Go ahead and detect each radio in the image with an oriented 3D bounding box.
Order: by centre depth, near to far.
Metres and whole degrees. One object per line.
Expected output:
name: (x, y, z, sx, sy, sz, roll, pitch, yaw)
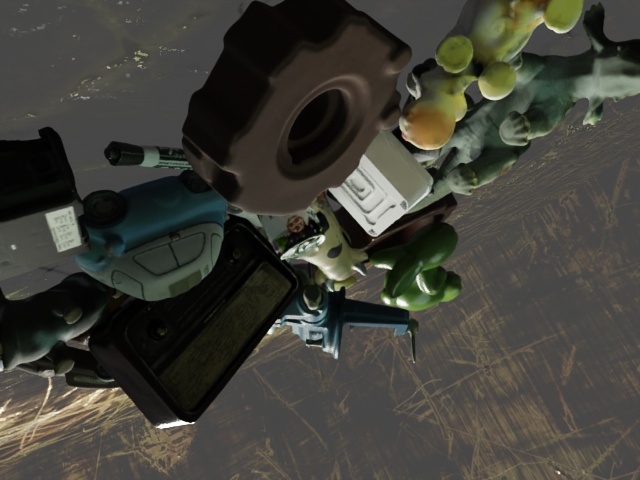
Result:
radio: (-0.130, 0.078, 0.600, 0.073, 0.131, 0.229, -27, -164, 43)

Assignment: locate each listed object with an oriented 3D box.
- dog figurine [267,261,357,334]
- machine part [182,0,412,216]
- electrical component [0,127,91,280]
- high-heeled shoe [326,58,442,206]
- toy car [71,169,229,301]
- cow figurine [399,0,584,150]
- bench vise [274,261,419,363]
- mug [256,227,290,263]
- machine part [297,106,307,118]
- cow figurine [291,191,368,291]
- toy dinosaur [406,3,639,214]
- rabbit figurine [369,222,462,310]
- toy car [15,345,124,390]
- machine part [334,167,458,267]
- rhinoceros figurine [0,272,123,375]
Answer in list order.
dog figurine: (-0.023, 0.078, 1.041, 0.219, 0.108, 0.191, -25, 164, -29)
machine part: (-0.012, -0.093, 0.396, 0.179, 0.056, 0.179, -35, 154, -20)
electrical component: (-0.236, -0.014, 0.370, 0.134, 0.058, 0.115, -20, 163, -27)
high-heeled shoe: (0.069, -0.114, 0.628, 0.145, 0.086, 0.248, 5, 147, 11)
toy car: (-0.151, 0.004, 0.508, 0.162, 0.103, 0.109, -20, 166, -22)
cow figurine: (0.126, -0.154, 0.449, 0.167, 0.068, 0.098, -47, -164, 20)
bench vise: (0.042, 0.119, 0.863, 0.241, 0.129, 0.223, 6, 145, 1)
mug: (-0.077, 0.033, 0.767, 0.081, 0.110, 0.107, -26, 159, -38)
machine part: (-0.040, -0.096, 0.485, 0.084, 0.039, 0.139, -27, 171, 35)
cow figurine: (-0.001, -0.002, 0.718, 0.085, 0.127, 0.194, -27, 165, 13)
toy dinosaur: (0.240, -0.147, 0.683, 0.192, 0.131, 0.405, -18, 170, -32)
rabbit figurine: (0.162, 0.033, 0.903, 0.159, 0.121, 0.170, -14, 145, -21)
toy car: (-0.311, 0.157, 0.677, 0.202, 0.053, 0.089, 11, 152, 8)
machine part: (0.115, -0.034, 0.914, 0.201, 0.087, 0.201, -25, 165, -9)
rhinoceros figurine: (-0.286, 0.078, 0.544, 0.190, 0.112, 0.073, -31, 139, -61)
